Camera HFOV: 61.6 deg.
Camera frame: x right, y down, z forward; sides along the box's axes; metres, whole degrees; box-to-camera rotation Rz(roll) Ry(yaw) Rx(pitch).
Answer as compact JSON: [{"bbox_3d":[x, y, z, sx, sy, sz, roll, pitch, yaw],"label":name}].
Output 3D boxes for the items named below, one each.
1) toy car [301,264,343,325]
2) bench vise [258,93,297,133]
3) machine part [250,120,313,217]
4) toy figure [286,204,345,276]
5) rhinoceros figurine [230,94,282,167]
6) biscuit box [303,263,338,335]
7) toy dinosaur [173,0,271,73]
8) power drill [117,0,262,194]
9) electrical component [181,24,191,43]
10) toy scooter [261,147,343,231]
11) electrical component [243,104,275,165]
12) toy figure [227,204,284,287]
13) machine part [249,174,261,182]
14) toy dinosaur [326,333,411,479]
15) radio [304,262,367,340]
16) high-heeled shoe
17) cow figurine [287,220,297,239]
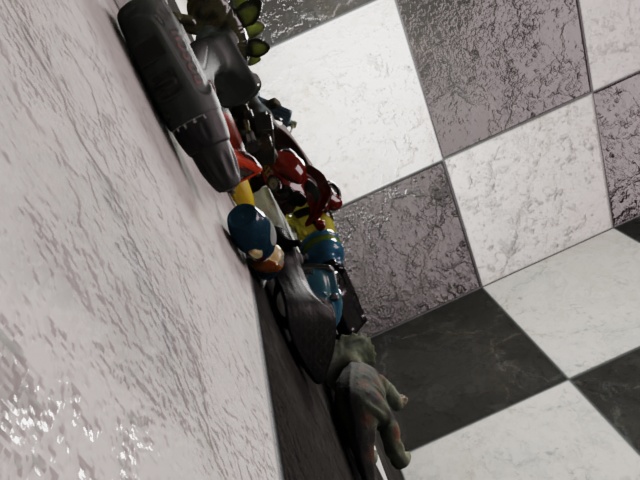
[{"bbox_3d":[-0.016,0.121,0.929,0.103,0.109,0.161,-81,168,-45],"label":"toy car"},{"bbox_3d":[-0.173,-0.365,1.456,0.223,0.241,0.129,115,-7,-55],"label":"bench vise"},{"bbox_3d":[-0.100,-0.156,1.159,0.201,0.087,0.201,54,27,-10],"label":"machine part"},{"bbox_3d":[-0.001,-0.001,1.030,0.082,0.089,0.180,77,-11,-49],"label":"toy figure"},{"bbox_3d":[-0.129,-0.212,0.927,0.073,0.112,0.190,3,48,-54],"label":"rhinoceros figurine"},{"bbox_3d":[-0.029,0.120,1.051,0.059,0.063,0.202,-116,-178,-50],"label":"biscuit box"},{"bbox_3d":[-0.219,-0.460,1.107,0.105,0.199,0.470,-120,-174,-52],"label":"toy dinosaur"},{"bbox_3d":[-0.142,-0.183,0.663,0.231,0.086,0.207,60,26,-17],"label":"power drill"},{"bbox_3d":[-0.231,-0.308,0.878,0.119,0.048,0.074,-110,177,-68],"label":"electrical component"},{"bbox_3d":[-0.032,-0.085,0.971,0.183,0.075,0.135,29,38,-26],"label":"toy scooter"},{"bbox_3d":[-0.093,-0.158,0.809,0.078,0.045,0.102,93,-10,-45],"label":"electrical component"},{"bbox_3d":[-0.083,0.011,0.741,0.154,0.058,0.064,68,36,-55],"label":"toy figure"},{"bbox_3d":[-0.176,-0.221,1.020,0.079,0.079,0.243,67,-2,-84],"label":"machine part"},{"bbox_3d":[0.074,0.296,0.983,0.192,0.131,0.405,54,6,-7],"label":"toy dinosaur"},{"bbox_3d":[0.006,0.111,1.164,0.131,0.073,0.229,4,-50,42],"label":"radio"},{"bbox_3d":[-0.051,0.099,0.852,0.145,0.086,0.248,-11,-94,59],"label":"high-heeled shoe"},{"bbox_3d":[-0.093,-0.035,1.251,0.167,0.098,0.068,45,13,-26],"label":"cow figurine"}]
